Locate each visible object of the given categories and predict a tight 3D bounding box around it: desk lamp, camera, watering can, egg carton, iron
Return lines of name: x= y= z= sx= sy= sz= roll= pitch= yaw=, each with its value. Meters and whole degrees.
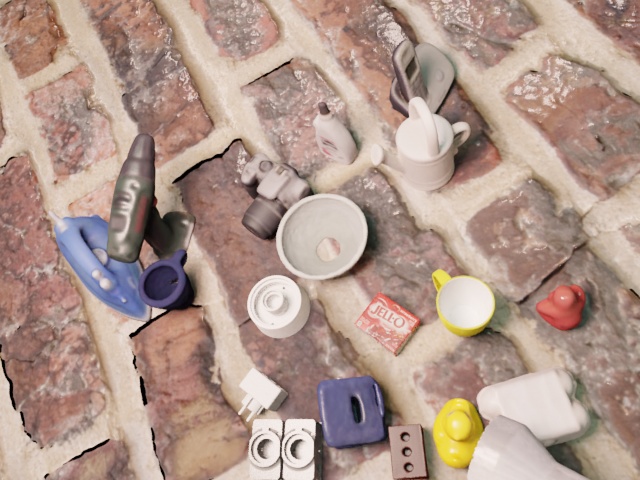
desk lamp: x=0.299 y=0.329 z=0.755 sx=0.202 sy=0.214 sz=0.118 roll=22 pitch=74 yaw=21
camera: x=-0.101 y=-0.081 z=1.088 sx=0.142 sy=0.101 sz=0.137 roll=32 pitch=78 yaw=23
watering can: x=0.178 y=-0.169 z=1.007 sx=0.173 sy=0.194 sz=0.100 roll=-40 pitch=64 yaw=-5
egg carton: x=0.320 y=0.258 z=0.860 sx=0.150 sy=0.069 sz=0.107 roll=-19 pitch=64 yaw=5
iron: x=-0.421 y=0.045 z=1.088 sx=0.119 sy=0.142 sz=0.257 roll=-43 pitch=65 yaw=-6

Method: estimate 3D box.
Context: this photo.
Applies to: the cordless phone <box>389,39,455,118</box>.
cordless phone: x=0.187 y=-0.326 z=1.077 sx=0.094 sy=0.185 sz=0.148 roll=23 pitch=74 yaw=21

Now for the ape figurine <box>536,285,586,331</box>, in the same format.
ape figurine: x=0.382 y=0.099 z=0.901 sx=0.077 sy=0.092 sz=0.076 roll=-8 pitch=66 yaw=10

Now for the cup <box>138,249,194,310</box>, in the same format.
cup: x=-0.268 y=0.081 z=1.062 sx=0.091 sy=0.095 sz=0.118 roll=20 pitch=73 yaw=21

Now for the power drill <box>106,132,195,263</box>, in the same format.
power drill: x=-0.315 y=-0.053 z=1.067 sx=0.075 sy=0.209 sz=0.230 roll=5 pitch=69 yaw=16

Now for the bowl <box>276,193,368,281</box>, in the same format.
bowl: x=0.010 y=0.004 z=1.040 sx=0.167 sy=0.075 sz=0.167 roll=-5 pitch=66 yaw=11

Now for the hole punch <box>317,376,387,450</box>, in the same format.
hole punch: x=0.052 y=0.270 z=0.907 sx=0.101 sy=0.091 sz=0.108 roll=-14 pitch=65 yaw=7

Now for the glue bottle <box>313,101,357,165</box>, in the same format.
glue bottle: x=0.020 y=-0.206 z=1.072 sx=0.078 sy=0.173 sz=0.037 roll=24 pitch=75 yaw=22

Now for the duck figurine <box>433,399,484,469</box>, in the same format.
duck figurine: x=0.209 y=0.289 z=0.864 sx=0.077 sy=0.086 sz=0.104 roll=5 pitch=69 yaw=16
